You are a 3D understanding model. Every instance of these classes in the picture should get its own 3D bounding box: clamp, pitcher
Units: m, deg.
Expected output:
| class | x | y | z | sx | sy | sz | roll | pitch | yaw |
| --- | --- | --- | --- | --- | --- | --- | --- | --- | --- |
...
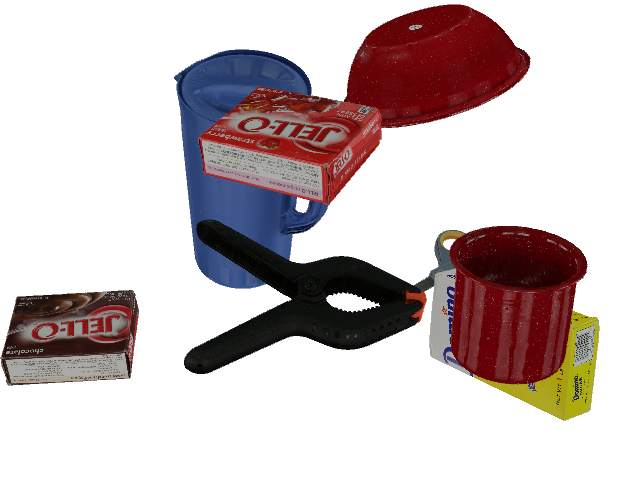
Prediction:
| class | x | y | z | sx | sy | sz | roll | pitch | yaw |
| --- | --- | --- | --- | --- | --- | --- | --- | --- | --- |
| clamp | -0.016 | 0.057 | 0.909 | 0.210 | 0.164 | 0.036 | 9 | -44 | -1 |
| pitcher | -0.072 | -0.063 | 1.119 | 0.145 | 0.243 | 0.149 | -7 | 44 | -12 |

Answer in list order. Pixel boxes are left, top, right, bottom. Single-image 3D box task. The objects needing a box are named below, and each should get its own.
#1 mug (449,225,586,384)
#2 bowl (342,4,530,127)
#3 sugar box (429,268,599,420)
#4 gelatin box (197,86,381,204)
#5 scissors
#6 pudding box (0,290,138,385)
| class | x | y | z | sx | sy | sz | roll | pitch | yaw |
| --- | --- | --- | --- | --- | --- | --- | --- | --- | --- |
| mug | 0.131 | 0.041 | 0.756 | 0.093 | 0.081 | 0.117 | -7 | 29 | -14 |
| bowl | 0.087 | -0.152 | 0.879 | 0.162 | 0.055 | 0.162 | -16 | 25 | 7 |
| sugar box | 0.179 | 0.094 | 1.018 | 0.048 | 0.093 | 0.177 | -12 | 21 | -39 |
| gelatin box | -0.017 | -0.060 | 0.648 | 0.089 | 0.030 | 0.073 | 14 | 39 | 24 |
| scissors | 0.127 | 0.029 | 1.209 | 0.201 | 0.016 | 0.096 | -11 | 41 | -33 |
| pudding box | -0.226 | 0.088 | 0.972 | 0.113 | 0.039 | 0.090 | -5 | 33 | -2 |
